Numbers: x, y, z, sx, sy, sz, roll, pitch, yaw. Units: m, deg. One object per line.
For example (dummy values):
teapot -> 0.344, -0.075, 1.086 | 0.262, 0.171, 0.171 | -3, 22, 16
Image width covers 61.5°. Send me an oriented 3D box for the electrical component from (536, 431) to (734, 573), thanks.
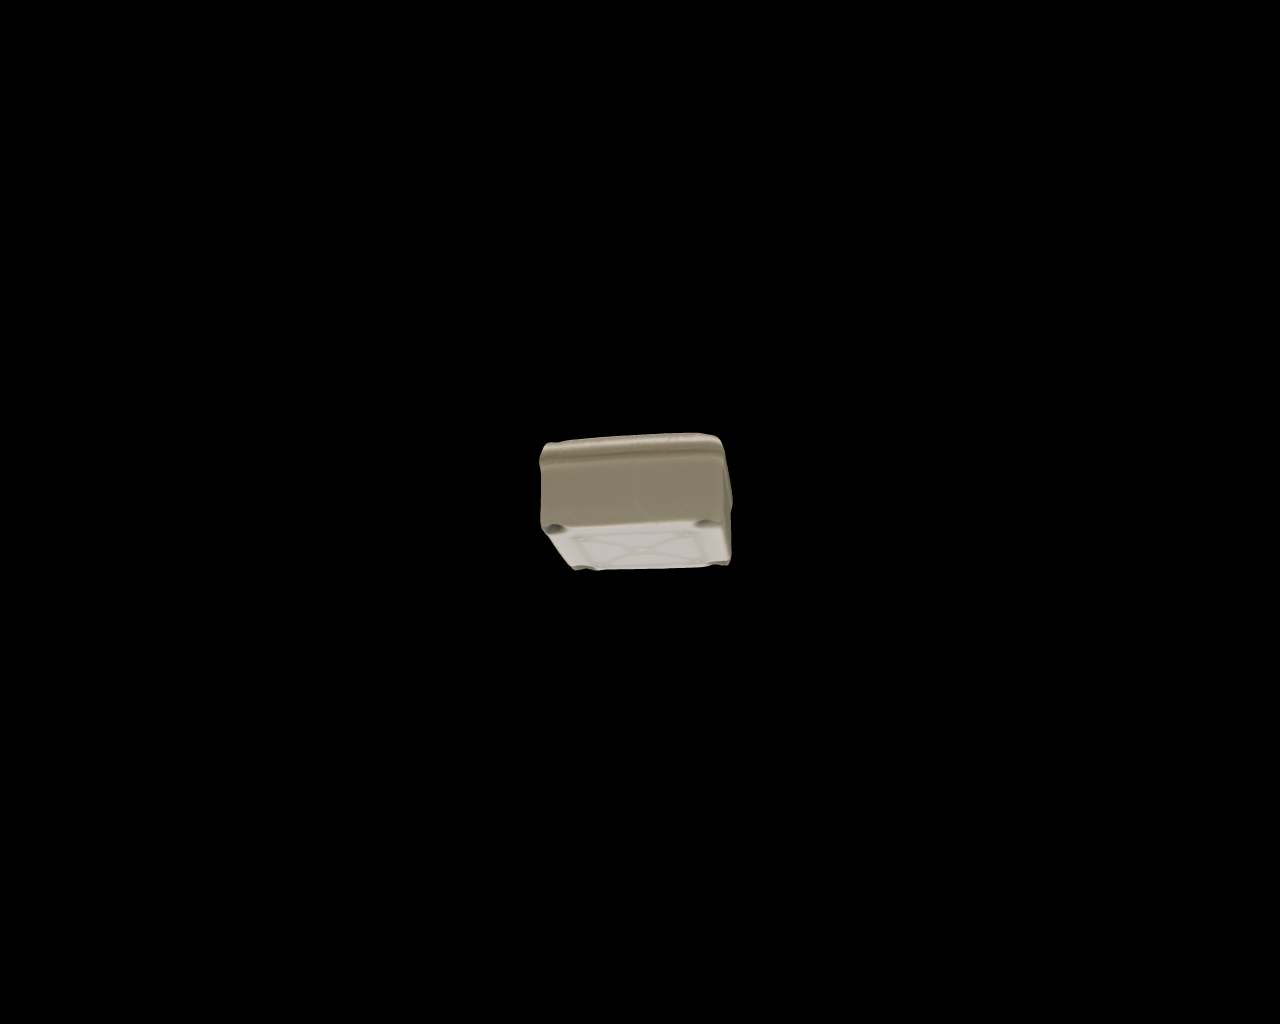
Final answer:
electrical component -> 0.001, -0.003, 0.650 | 0.109, 0.056, 0.108 | -2, -18, 7
